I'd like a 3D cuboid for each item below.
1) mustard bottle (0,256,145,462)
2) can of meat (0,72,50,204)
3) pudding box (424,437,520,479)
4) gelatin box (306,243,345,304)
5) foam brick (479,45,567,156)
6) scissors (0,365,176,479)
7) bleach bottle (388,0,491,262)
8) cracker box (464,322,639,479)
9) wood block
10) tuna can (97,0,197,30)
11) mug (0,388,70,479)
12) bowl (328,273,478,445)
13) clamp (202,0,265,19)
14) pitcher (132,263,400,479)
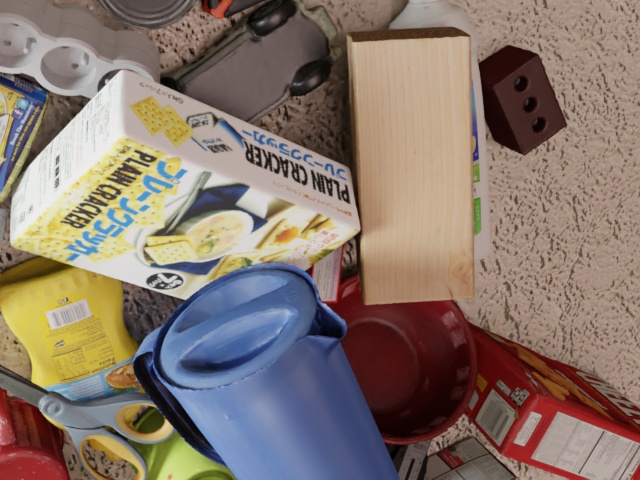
[{"bbox_3d":[-0.194,0.103,0.886,0.096,0.058,0.191,-19,115,-14],"label":"mustard bottle"},{"bbox_3d":[-0.258,-0.085,0.790,0.083,0.057,0.102,24,99,-29],"label":"can of meat"},{"bbox_3d":[0.130,0.250,1.055,0.113,0.090,0.039,-24,116,-13],"label":"pudding box"},{"bbox_3d":[-0.006,0.001,0.915,0.030,0.073,0.089,-1,110,-21],"label":"gelatin box"},{"bbox_3d":[0.175,-0.126,0.953,0.053,0.051,0.078,-35,118,-7],"label":"foam brick"},{"bbox_3d":[-0.193,0.124,0.852,0.096,0.016,0.201,-37,117,-1],"label":"scissors"},{"bbox_3d":[0.092,-0.100,0.925,0.102,0.068,0.251,-13,111,-16],"label":"bleach bottle"},{"bbox_3d":[0.226,0.163,1.020,0.213,0.164,0.072,23,102,-28],"label":"cracker box"},{"bbox_3d":[0.072,-0.062,0.855,0.091,0.090,0.206,-4,106,-1],"label":"wood block"},{"bbox_3d":[-0.133,-0.205,0.808,0.086,0.034,0.086,-8,112,-19],"label":"tuna can"},{"bbox_3d":[-0.253,0.178,0.877,0.093,0.082,0.117,-9,113,-19],"label":"mug"},{"bbox_3d":[0.059,0.109,0.968,0.162,0.055,0.162,6,69,-17],"label":"bowl"},{"bbox_3d":[-0.031,-0.246,0.832,0.120,0.039,0.171,21,104,-21],"label":"clamp"},{"bbox_3d":[-0.029,0.147,0.840,0.145,0.149,0.242,-34,123,-13],"label":"pitcher"}]
